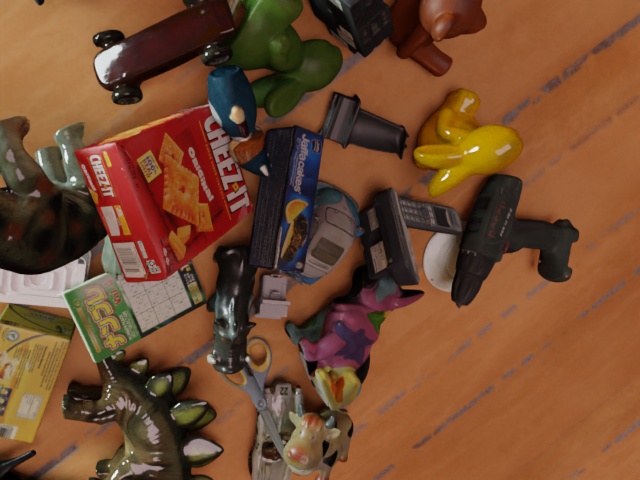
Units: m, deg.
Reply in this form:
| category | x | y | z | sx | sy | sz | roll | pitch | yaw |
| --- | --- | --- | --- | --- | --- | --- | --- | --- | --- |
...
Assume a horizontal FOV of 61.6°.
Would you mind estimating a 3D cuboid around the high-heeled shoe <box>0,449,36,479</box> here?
| category | x | y | z | sx | sy | sz | roll | pitch | yaw |
| --- | --- | --- | --- | --- | --- | --- | --- | --- | --- |
| high-heeled shoe | -0.437 | 0.418 | 0.813 | 0.145 | 0.086 | 0.248 | -30 | 108 | -3 |

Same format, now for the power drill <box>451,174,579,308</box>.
| category | x | y | z | sx | sy | sz | roll | pitch | yaw |
| --- | --- | --- | --- | --- | --- | --- | --- | --- | --- |
| power drill | 0.328 | 0.017 | 0.911 | 0.207 | 0.086 | 0.232 | 14 | 88 | -16 |

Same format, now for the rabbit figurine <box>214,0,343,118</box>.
| category | x | y | z | sx | sy | sz | roll | pitch | yaw |
| --- | --- | --- | --- | --- | --- | --- | --- | --- | --- |
| rabbit figurine | -0.045 | -0.243 | 0.715 | 0.170 | 0.121 | 0.159 | 18 | 104 | -36 |

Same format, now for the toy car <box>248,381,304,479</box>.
| category | x | y | z | sx | sy | sz | roll | pitch | yaw |
| --- | --- | --- | --- | --- | --- | --- | --- | --- | --- |
| toy car | -0.075 | 0.331 | 0.906 | 0.073 | 0.056 | 0.201 | 5 | 105 | -18 |

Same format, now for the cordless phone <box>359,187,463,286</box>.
| category | x | y | z | sx | sy | sz | roll | pitch | yaw |
| --- | --- | --- | --- | --- | --- | --- | --- | --- | --- |
| cordless phone | 0.160 | 0.001 | 0.846 | 0.184 | 0.089 | 0.146 | 5 | 62 | -31 |

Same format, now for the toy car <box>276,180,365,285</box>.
| category | x | y | z | sx | sy | sz | roll | pitch | yaw |
| --- | --- | --- | --- | --- | --- | --- | --- | --- | --- |
| toy car | -0.002 | -0.002 | 0.804 | 0.109 | 0.103 | 0.161 | 30 | 94 | -22 |

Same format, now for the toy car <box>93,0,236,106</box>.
| category | x | y | z | sx | sy | sz | roll | pitch | yaw |
| --- | --- | --- | --- | --- | --- | --- | --- | --- | --- |
| toy car | -0.193 | -0.238 | 0.666 | 0.202 | 0.053 | 0.089 | -17 | 91 | 18 |

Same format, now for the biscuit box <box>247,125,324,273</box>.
| category | x | y | z | sx | sy | sz | roll | pitch | yaw |
| --- | --- | --- | --- | --- | --- | --- | --- | --- | --- |
| biscuit box | -0.048 | -0.057 | 0.758 | 0.059 | 0.063 | 0.202 | 12 | 85 | -46 |

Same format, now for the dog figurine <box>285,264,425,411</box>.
| category | x | y | z | sx | sy | sz | roll | pitch | yaw |
| --- | --- | --- | --- | --- | --- | --- | --- | --- | --- |
| dog figurine | 0.069 | 0.146 | 0.866 | 0.219 | 0.108 | 0.191 | -28 | 104 | -10 |

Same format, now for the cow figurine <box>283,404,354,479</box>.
| category | x | y | z | sx | sy | sz | roll | pitch | yaw |
| --- | --- | --- | --- | --- | --- | --- | --- | --- | --- |
| cow figurine | 0.001 | 0.318 | 0.864 | 0.086 | 0.195 | 0.127 | 14 | 93 | 21 |

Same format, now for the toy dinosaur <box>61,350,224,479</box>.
| category | x | y | z | sx | sy | sz | roll | pitch | yaw |
| --- | --- | --- | --- | --- | --- | --- | --- | --- | --- |
| toy dinosaur | -0.251 | 0.323 | 0.824 | 0.199 | 0.105 | 0.470 | -17 | 109 | -11 |

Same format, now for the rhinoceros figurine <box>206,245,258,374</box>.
| category | x | y | z | sx | sy | sz | roll | pitch | yaw |
| --- | --- | --- | --- | --- | --- | --- | --- | --- | --- |
| rhinoceros figurine | -0.125 | 0.100 | 0.793 | 0.073 | 0.112 | 0.190 | 5 | 97 | -21 |

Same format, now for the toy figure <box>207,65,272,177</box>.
| category | x | y | z | sx | sy | sz | roll | pitch | yaw |
| --- | --- | --- | --- | --- | --- | --- | --- | --- | --- |
| toy figure | -0.102 | -0.146 | 0.697 | 0.058 | 0.064 | 0.154 | 3 | 130 | 20 |

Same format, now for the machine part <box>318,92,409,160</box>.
| category | x | y | z | sx | sy | sz | roll | pitch | yaw |
| --- | --- | --- | --- | --- | --- | --- | --- | --- | --- |
| machine part | 0.072 | -0.168 | 0.811 | 0.139 | 0.039 | 0.084 | 18 | 95 | -19 |

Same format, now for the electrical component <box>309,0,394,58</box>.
| category | x | y | z | sx | sy | sz | roll | pitch | yaw |
| --- | --- | --- | --- | --- | --- | --- | --- | --- | --- |
| electrical component | 0.036 | -0.309 | 0.706 | 0.058 | 0.134 | 0.115 | -41 | 70 | 1 |

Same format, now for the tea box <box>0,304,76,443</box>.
| category | x | y | z | sx | sy | sz | roll | pitch | yaw |
| --- | --- | --- | --- | --- | --- | --- | --- | --- | --- |
| tea box | -0.419 | 0.186 | 0.752 | 0.098 | 0.068 | 0.169 | 22 | 98 | -22 |

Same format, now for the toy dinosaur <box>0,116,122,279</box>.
| category | x | y | z | sx | sy | sz | roll | pitch | yaw |
| --- | --- | --- | --- | --- | --- | --- | --- | --- | --- |
| toy dinosaur | -0.312 | -0.028 | 0.602 | 0.131 | 0.405 | 0.192 | -23 | 93 | 23 |

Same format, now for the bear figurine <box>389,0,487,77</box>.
| category | x | y | z | sx | sy | sz | roll | pitch | yaw |
| --- | --- | --- | --- | --- | --- | --- | --- | --- | --- |
| bear figurine | 0.173 | -0.296 | 0.717 | 0.132 | 0.196 | 0.120 | 17 | 97 | -22 |

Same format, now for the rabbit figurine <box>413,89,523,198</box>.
| category | x | y | z | sx | sy | sz | roll | pitch | yaw |
| --- | --- | --- | --- | --- | --- | --- | --- | --- | --- |
| rabbit figurine | 0.214 | -0.140 | 0.789 | 0.162 | 0.173 | 0.121 | -31 | 116 | -11 |

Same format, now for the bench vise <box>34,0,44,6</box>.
| category | x | y | z | sx | sy | sz | roll | pitch | yaw |
| --- | --- | --- | --- | --- | --- | --- | --- | --- | --- |
| bench vise | -0.372 | -0.342 | 0.579 | 0.240 | 0.129 | 0.223 | -37 | 115 | -12 |
